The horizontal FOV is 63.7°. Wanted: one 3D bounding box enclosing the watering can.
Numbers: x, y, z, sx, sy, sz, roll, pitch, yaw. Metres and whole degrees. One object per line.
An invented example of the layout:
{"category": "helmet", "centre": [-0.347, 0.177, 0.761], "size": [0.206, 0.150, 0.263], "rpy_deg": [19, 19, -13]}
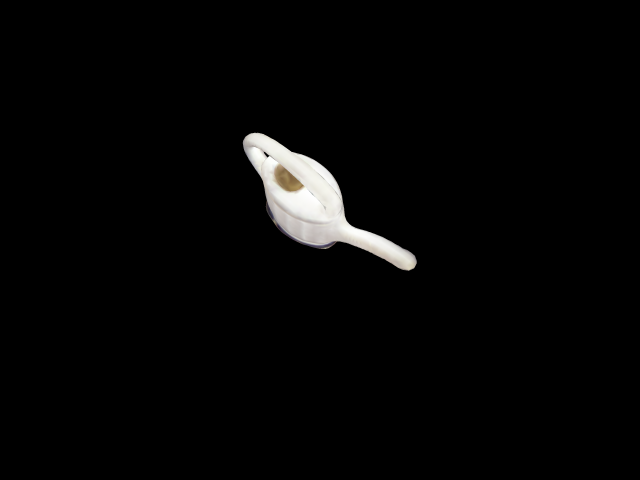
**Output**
{"category": "watering can", "centre": [0.003, -0.043, 0.850], "size": [0.350, 0.105, 0.221], "rpy_deg": [42, -14, 13]}
